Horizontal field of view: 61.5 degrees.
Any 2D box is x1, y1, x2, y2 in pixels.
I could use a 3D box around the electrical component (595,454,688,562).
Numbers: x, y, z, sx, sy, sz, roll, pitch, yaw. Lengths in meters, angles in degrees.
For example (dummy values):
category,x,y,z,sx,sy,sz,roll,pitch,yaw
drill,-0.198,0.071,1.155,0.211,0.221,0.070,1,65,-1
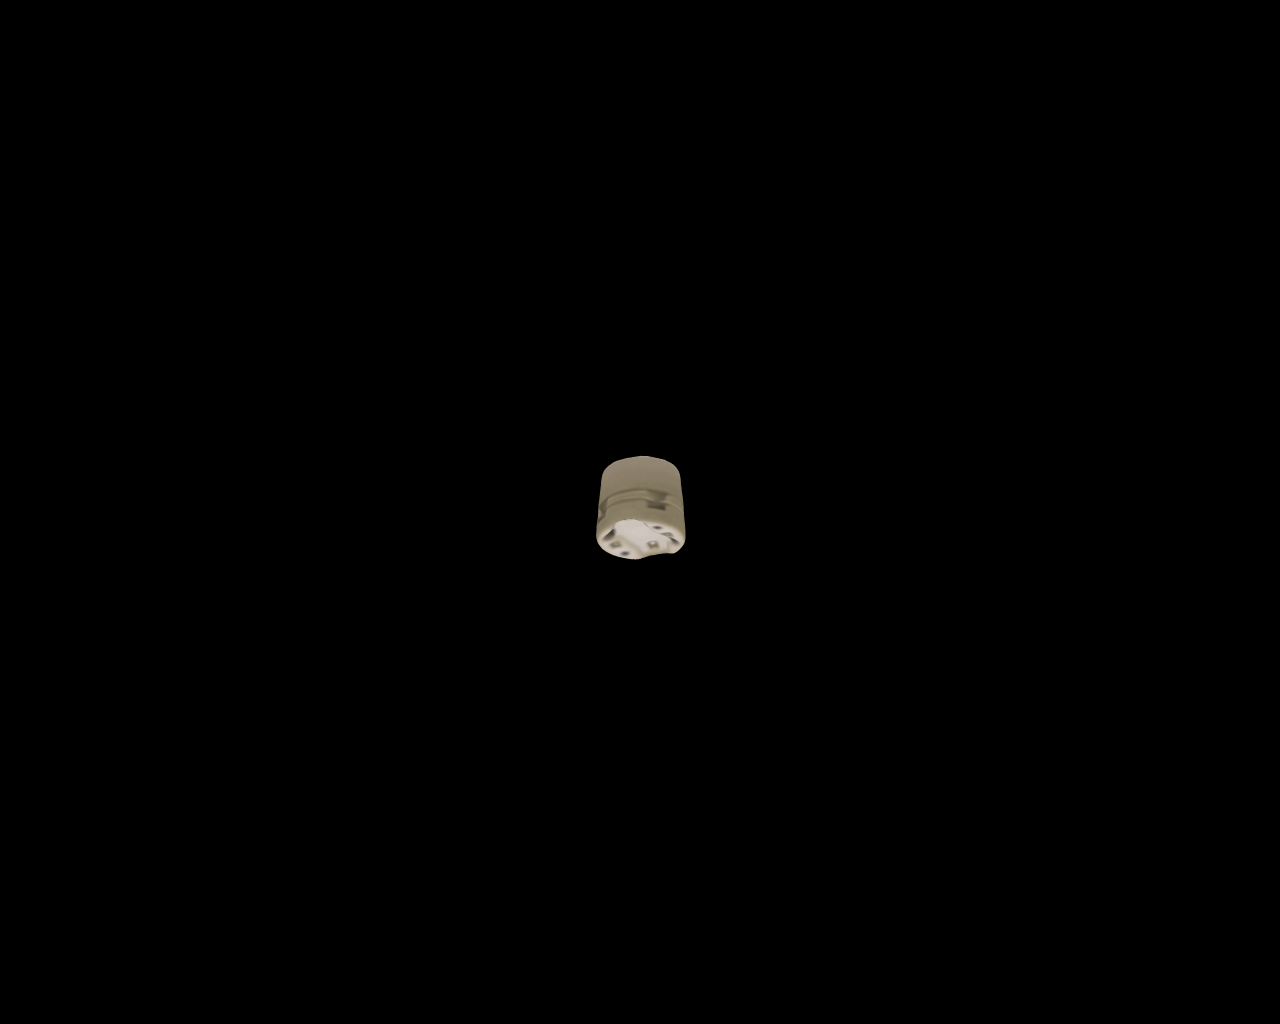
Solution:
category,x,y,z,sx,sy,sz,roll,pitch,yaw
electrical component,0.001,-0.003,0.650,0.055,0.047,0.055,0,-29,0
